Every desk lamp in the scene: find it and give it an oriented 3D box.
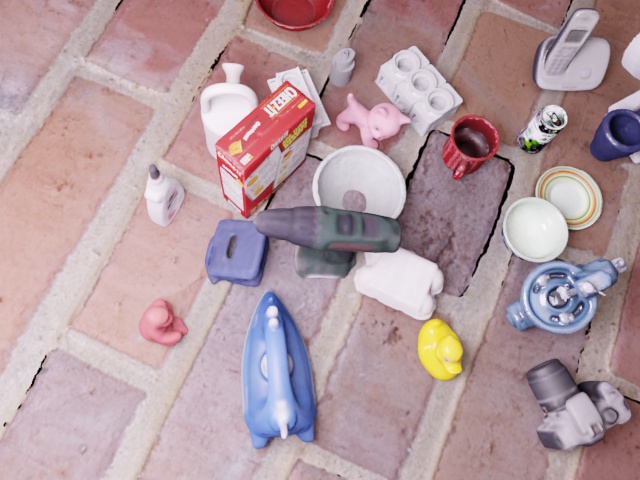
[{"bbox_3d":[0.647,-0.287,1.084,0.118,0.213,0.203,-22,76,-12],"label":"desk lamp"}]

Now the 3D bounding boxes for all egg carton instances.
[{"bbox_3d":[0.138,0.069,0.996,0.150,0.069,0.107,24,72,2],"label":"egg carton"}]

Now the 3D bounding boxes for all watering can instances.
[{"bbox_3d":[-0.156,-0.222,0.989,0.101,0.194,0.173,-19,76,-11],"label":"watering can"}]

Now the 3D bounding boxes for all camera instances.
[{"bbox_3d":[0.420,0.263,0.951,0.143,0.101,0.137,-24,77,-12],"label":"camera"}]

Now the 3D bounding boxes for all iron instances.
[{"bbox_3d":[-0.069,0.190,0.899,0.119,0.141,0.258,-6,74,-8],"label":"iron"}]

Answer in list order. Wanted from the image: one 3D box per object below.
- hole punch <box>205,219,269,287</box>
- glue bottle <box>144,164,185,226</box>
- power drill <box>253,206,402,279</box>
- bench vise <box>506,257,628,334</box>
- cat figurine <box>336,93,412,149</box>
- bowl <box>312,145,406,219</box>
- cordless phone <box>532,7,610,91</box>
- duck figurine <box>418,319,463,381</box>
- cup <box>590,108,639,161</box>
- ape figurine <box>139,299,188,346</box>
[{"bbox_3d":[-0.141,0.021,0.970,0.101,0.091,0.109,11,72,-2],"label":"hole punch"},{"bbox_3d":[-0.262,-0.083,0.946,0.037,0.173,0.078,21,72,1],"label":"glue bottle"},{"bbox_3d":[0.009,0.003,0.930,0.229,0.208,0.075,0,73,-6],"label":"power drill"},{"bbox_3d":[0.426,0.067,0.949,0.208,0.219,0.121,-43,81,-16],"label":"bench vise"},{"bbox_3d":[0.099,-0.227,1.057,0.127,0.117,0.067,35,73,5],"label":"cat figurine"},{"bbox_3d":[0.066,-0.080,1.032,0.167,0.074,0.167,2,73,-5],"label":"bowl"},{"bbox_3d":[0.510,-0.373,1.111,0.147,0.185,0.094,-3,73,-7],"label":"cordless phone"},{"bbox_3d":[0.210,0.181,0.961,0.077,0.086,0.104,-11,74,-9],"label":"duck figurine"},{"bbox_3d":[0.577,-0.203,1.113,0.091,0.095,0.118,44,74,8],"label":"cup"},{"bbox_3d":[-0.257,0.131,0.923,0.076,0.092,0.078,-5,73,-7],"label":"ape figurine"}]
